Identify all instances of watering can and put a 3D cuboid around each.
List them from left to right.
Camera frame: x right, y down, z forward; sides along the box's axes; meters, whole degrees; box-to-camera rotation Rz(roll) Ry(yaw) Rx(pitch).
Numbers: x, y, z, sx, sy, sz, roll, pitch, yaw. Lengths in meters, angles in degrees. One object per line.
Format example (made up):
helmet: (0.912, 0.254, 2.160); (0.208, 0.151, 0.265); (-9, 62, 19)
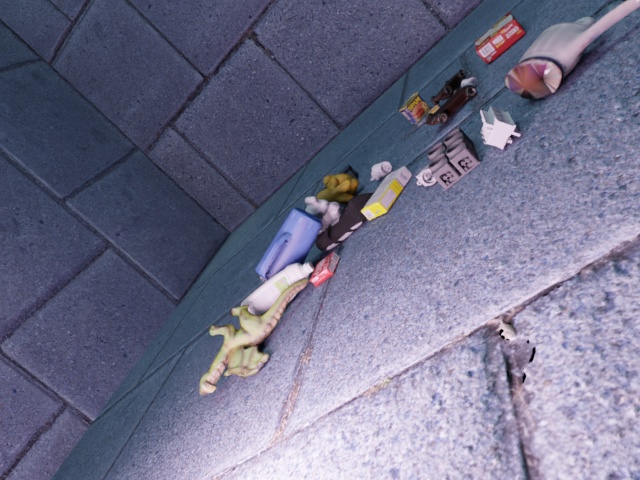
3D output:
watering can: (0.568, -0.443, 1.187); (0.227, 0.103, 0.346); (-50, 13, -15)

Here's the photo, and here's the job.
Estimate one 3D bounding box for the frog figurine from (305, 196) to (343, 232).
frog figurine: (0.005, -0.088, 1.740); (0.135, 0.158, 0.125); (-36, 14, 39)

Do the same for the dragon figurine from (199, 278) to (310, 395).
dragon figurine: (-0.178, 0.277, 1.401); (0.409, 0.120, 0.247); (-37, 31, 7)
